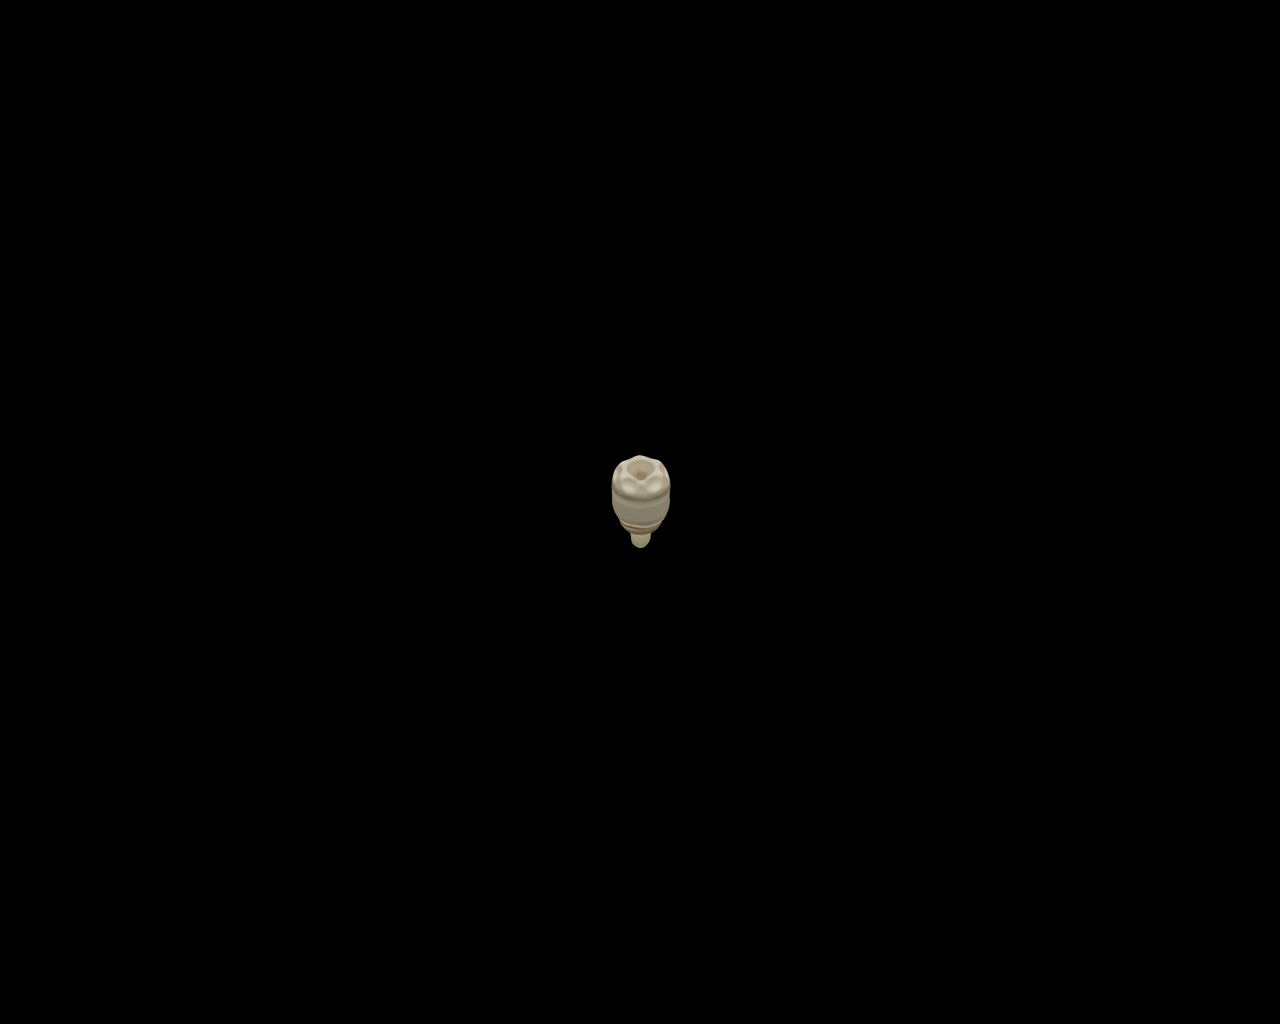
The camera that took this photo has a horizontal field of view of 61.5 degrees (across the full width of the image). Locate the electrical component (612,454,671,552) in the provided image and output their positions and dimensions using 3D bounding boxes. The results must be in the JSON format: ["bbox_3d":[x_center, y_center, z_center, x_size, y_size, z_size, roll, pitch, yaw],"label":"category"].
[{"bbox_3d":[0.001,-0.003,0.650,0.035,0.061,0.035,0,38,0],"label":"electrical component"}]
